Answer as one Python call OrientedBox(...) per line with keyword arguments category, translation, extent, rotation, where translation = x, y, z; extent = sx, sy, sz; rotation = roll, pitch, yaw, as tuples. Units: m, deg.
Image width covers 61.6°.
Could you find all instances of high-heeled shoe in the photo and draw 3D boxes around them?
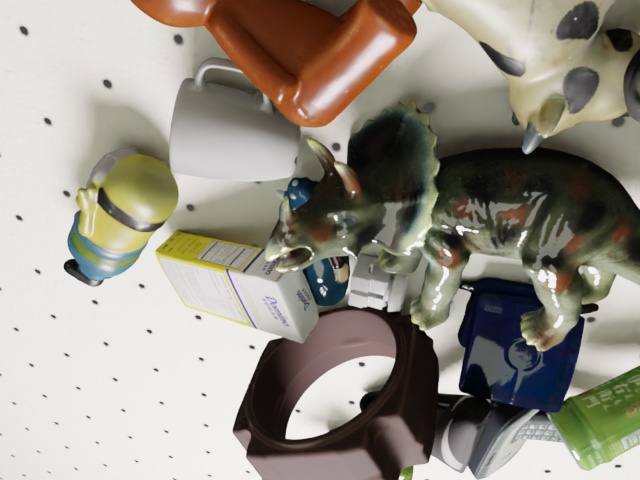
OrientedBox(category="high-heeled shoe", translation=(0.111, 0.199, 0.627), extent=(0.145, 0.086, 0.248), rotation=(25, 156, 17))

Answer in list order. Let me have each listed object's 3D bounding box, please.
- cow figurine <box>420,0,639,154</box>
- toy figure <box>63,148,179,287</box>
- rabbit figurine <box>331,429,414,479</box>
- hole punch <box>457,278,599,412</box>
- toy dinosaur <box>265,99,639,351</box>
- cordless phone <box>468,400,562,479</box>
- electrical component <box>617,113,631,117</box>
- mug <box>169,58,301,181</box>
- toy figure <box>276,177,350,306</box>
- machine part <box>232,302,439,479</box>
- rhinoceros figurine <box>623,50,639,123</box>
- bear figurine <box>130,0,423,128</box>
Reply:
OrientedBox(category="cow figurine", translation=(0.142, -0.146, 0.362), extent=(0.195, 0.085, 0.127), rotation=(32, 124, -16))
OrientedBox(category="toy figure", translation=(-0.212, -0.019, 0.569), extent=(0.089, 0.082, 0.180), rotation=(22, 128, -19))
OrientedBox(category="rabbit figurine", translation=(0.049, 0.362, 0.763), extent=(0.159, 0.170, 0.121), rotation=(34, 130, -15))
OrientedBox(category="hole punch", translation=(0.206, 0.109, 0.562), extent=(0.142, 0.092, 0.115), rotation=(12, 128, 10))
OrientedBox(category="toy dinosaur", translation=(0.165, -0.015, 0.454), extent=(0.405, 0.131, 0.191), rotation=(3, 131, 5))
OrientedBox(category="cordless phone", translation=(0.281, 0.239, 0.658), extent=(0.184, 0.089, 0.146), rotation=(7, 131, 3))
OrientedBox(category="electrical component", translation=(0.270, -0.114, 0.395), extent=(0.094, 0.021, 0.063), rotation=(0, 130, 16))
OrientedBox(category="mug", translation=(-0.068, -0.101, 0.467), extent=(0.107, 0.081, 0.109), rotation=(10, 126, -8))
OrientedBox(category="toy figure", translation=(-0.003, -0.001, 0.542), extent=(0.064, 0.058, 0.154), rotation=(3, 129, 15))
OrientedBox(category="machine part", translation=(0.019, 0.164, 0.580), extent=(0.201, 0.201, 0.087), rotation=(-15, 123, 27))
OrientedBox(category="rhinoceros figurine", translation=(0.254, -0.146, 0.312), extent=(0.112, 0.073, 0.190), rotation=(28, 106, -24))
OrientedBox(category="bear figurine", translation=(-0.042, -0.174, 0.369), extent=(0.196, 0.120, 0.132), rotation=(41, 125, -13))
